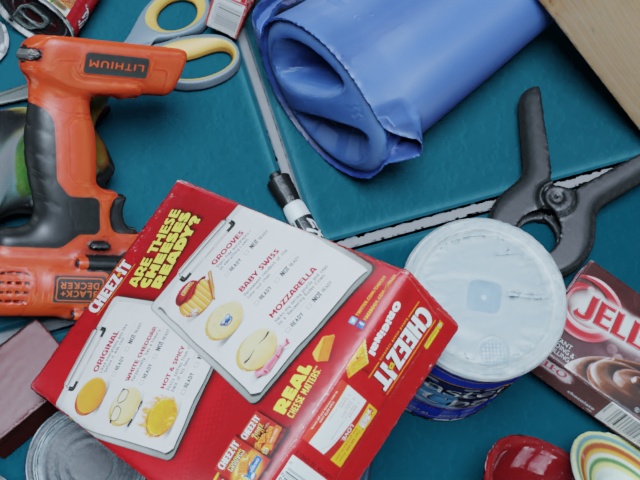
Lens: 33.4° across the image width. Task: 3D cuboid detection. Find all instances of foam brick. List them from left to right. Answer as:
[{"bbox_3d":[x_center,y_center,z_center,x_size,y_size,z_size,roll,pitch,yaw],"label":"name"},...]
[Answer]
[{"bbox_3d":[-0.200,0.099,0.712,0.078,0.053,0.051,-39,78,-17],"label":"foam brick"}]

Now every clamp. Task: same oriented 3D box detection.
[{"bbox_3d":[0.169,-0.036,0.801,0.120,0.039,0.171,33,73,22],"label":"clamp"}]

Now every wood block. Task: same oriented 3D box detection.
[{"bbox_3d":[0.253,-0.153,0.769,0.206,0.091,0.090,44,70,-25],"label":"wood block"}]

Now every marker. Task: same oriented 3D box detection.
[{"bbox_3d":[-0.005,0.001,0.782,0.020,0.020,0.121,-26,74,-13],"label":"marker"}]

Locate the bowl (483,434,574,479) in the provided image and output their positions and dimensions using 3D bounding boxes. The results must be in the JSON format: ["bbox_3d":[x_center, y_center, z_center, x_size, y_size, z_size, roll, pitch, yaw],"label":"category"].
[{"bbox_3d":[0.150,0.205,0.678,0.162,0.161,0.055,47,117,11],"label":"bowl"}]

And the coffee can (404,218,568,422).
[{"bbox_3d":[0.093,0.057,0.705,0.102,0.140,0.103,2,70,-5],"label":"coffee can"}]

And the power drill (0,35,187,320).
[{"bbox_3d":[-0.135,-0.037,0.708,0.184,0.057,0.188,2,97,-31],"label":"power drill"}]

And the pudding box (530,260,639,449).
[{"bbox_3d":[0.211,0.082,0.754,0.113,0.039,0.090,37,60,7],"label":"pudding box"}]

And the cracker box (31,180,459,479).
[{"bbox_3d":[-0.051,0.069,0.620,0.214,0.072,0.164,21,72,46],"label":"cracker box"}]

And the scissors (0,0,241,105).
[{"bbox_3d":[-0.163,-0.149,0.823,0.201,0.016,0.096,-4,69,-6],"label":"scissors"}]

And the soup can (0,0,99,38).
[{"bbox_3d":[-0.194,-0.206,0.811,0.068,0.068,0.102,24,67,4],"label":"soup can"}]

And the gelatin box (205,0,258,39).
[{"bbox_3d":[-0.052,-0.208,0.806,0.030,0.089,0.073,25,55,-3],"label":"gelatin box"}]

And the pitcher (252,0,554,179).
[{"bbox_3d":[0.077,-0.170,0.799,0.242,0.145,0.149,-38,102,-20],"label":"pitcher"}]

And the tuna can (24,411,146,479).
[{"bbox_3d":[-0.151,0.151,0.704,0.086,0.034,0.086,3,66,-8],"label":"tuna can"}]
